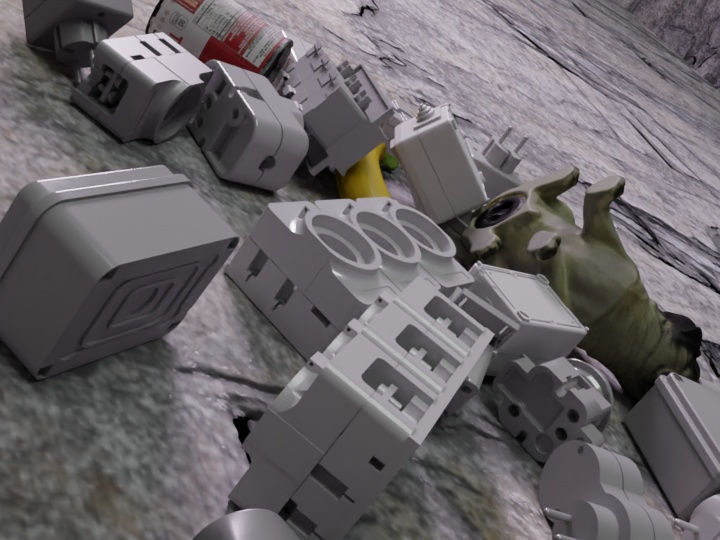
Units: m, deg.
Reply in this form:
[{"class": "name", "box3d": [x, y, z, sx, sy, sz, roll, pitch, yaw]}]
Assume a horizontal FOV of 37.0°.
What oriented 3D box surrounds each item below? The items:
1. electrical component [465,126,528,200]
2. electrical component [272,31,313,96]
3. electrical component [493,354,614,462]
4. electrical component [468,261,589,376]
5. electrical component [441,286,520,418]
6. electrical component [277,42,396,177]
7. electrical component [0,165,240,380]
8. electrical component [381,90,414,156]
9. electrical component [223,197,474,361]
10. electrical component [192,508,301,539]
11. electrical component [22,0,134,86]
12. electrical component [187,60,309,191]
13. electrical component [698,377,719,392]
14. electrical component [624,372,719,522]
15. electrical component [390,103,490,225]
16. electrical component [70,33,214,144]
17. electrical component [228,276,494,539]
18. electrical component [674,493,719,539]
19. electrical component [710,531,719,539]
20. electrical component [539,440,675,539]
[{"class": "electrical component", "box3d": [0.132, -0.104, 1.043, 0.066, 0.076, 0.047, 28, 25, -18]}, {"class": "electrical component", "box3d": [-0.044, -0.166, 0.958, 0.077, 0.047, 0.065, 20, 29, -31]}, {"class": "electrical component", "box3d": [0.134, 0.090, 0.717, 0.078, 0.058, 0.057, 47, 29, 23]}, {"class": "electrical component", "box3d": [0.110, 0.041, 0.770, 0.096, 0.061, 0.061, 11, 34, -44]}, {"class": "electrical component", "box3d": [0.057, 0.053, 0.670, 0.042, 0.081, 0.063, 34, 46, -4]}, {"class": "electrical component", "box3d": [-0.025, -0.133, 0.860, 0.063, 0.079, 0.121, 49, 9, -28]}, {"class": "electrical component", "box3d": [-0.123, -0.003, 0.522, 0.057, 0.078, 0.113, 45, 25, 13]}, {"class": "electrical component", "box3d": [0.020, -0.138, 0.997, 0.055, 0.048, 0.066, 27, 25, -38]}, {"class": "electrical component", "box3d": [0.000, 0.000, 0.698, 0.089, 0.061, 0.150, 45, 26, 20]}, {"class": "electrical component", "box3d": [-0.050, 0.134, 0.410, 0.079, 0.043, 0.077, 14, 32, -40]}, {"class": "electrical component", "box3d": [-0.195, -0.166, 0.748, 0.047, 0.066, 0.076, 7, 65, -48]}, {"class": "electrical component", "box3d": [-0.081, -0.105, 0.790, 0.059, 0.053, 0.095, 11, 34, -43]}, {"class": "electrical component", "box3d": [0.298, 0.122, 0.894, 0.081, 0.043, 0.043, 27, 25, -19]}, {"class": "electrical component", "box3d": [0.268, 0.142, 0.800, 0.109, 0.056, 0.108, 23, 27, -27]}, {"class": "electrical component", "box3d": [0.063, -0.095, 0.918, 0.061, 0.061, 0.096, -85, 150, -67]}, {"class": "electrical component", "box3d": [-0.146, -0.125, 0.746, 0.056, 0.050, 0.089, 38, 24, 6]}, {"class": "electrical component", "box3d": [0.002, 0.068, 0.544, 0.062, 0.089, 0.150, 39, 24, 6]}, {"class": "electrical component", "box3d": [0.238, 0.182, 0.703, 0.079, 0.044, 0.077, 25, 27, -23]}, {"class": "electrical component", "box3d": [0.219, 0.198, 0.627, 0.061, 0.061, 0.096, 39, 24, 6]}, {"class": "electrical component", "box3d": [0.135, 0.152, 0.611, 0.074, 0.052, 0.138, 22, 28, -28]}]
